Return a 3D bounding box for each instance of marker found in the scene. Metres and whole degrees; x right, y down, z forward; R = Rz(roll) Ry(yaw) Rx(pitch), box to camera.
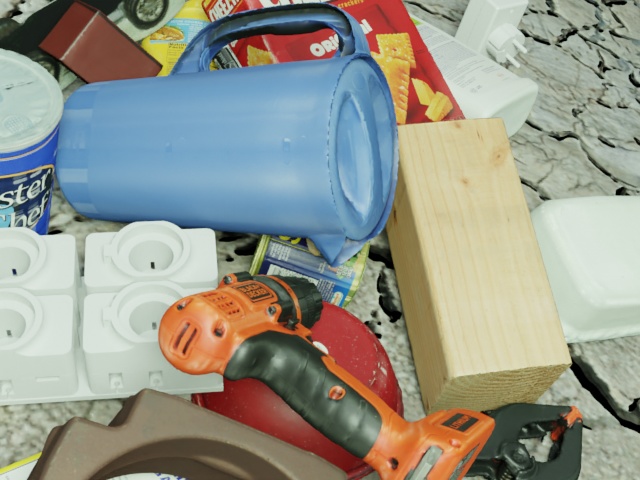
[{"bbox_3d":[-0.062,-0.124,0.911,0.020,0.020,0.121,-23,74,-35],"label":"marker"}]

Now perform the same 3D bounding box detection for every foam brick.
[{"bbox_3d":[-0.181,-0.152,0.884,0.078,0.051,0.053,39,-4,-40],"label":"foam brick"}]

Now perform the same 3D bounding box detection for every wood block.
[{"bbox_3d":[0.110,0.019,0.813,0.090,0.091,0.206,-5,64,-11],"label":"wood block"}]

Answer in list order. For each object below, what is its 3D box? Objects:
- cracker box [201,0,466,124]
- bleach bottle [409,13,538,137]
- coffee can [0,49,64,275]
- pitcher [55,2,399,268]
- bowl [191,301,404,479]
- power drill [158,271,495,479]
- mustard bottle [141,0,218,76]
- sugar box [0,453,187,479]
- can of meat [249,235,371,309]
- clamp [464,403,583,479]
[{"bbox_3d":[0.018,-0.154,0.950,0.163,0.072,0.214,-23,82,-35],"label":"cracker box"},{"bbox_3d":[0.089,-0.187,1.066,0.251,0.068,0.102,41,46,23],"label":"bleach bottle"},{"bbox_3d":[-0.241,-0.051,0.761,0.102,0.140,0.103,10,45,-11],"label":"coffee can"},{"bbox_3d":[-0.071,-0.077,0.790,0.243,0.145,0.149,2,43,24],"label":"pitcher"},{"bbox_3d":[-0.009,0.095,0.765,0.162,0.055,0.162,10,45,-11],"label":"bowl"},{"bbox_3d":[0.011,0.085,0.654,0.188,0.057,0.184,32,15,17],"label":"power drill"},{"bbox_3d":[-0.116,-0.159,0.967,0.096,0.058,0.191,6,46,-8],"label":"mustard bottle"},{"bbox_3d":[-0.154,0.174,0.645,0.175,0.048,0.093,-16,57,-36],"label":"sugar box"},{"bbox_3d":[-0.006,0.001,0.855,0.084,0.057,0.102,19,44,-4],"label":"can of meat"},{"bbox_3d":[0.136,0.172,0.754,0.171,0.039,0.120,-17,64,-32],"label":"clamp"}]
